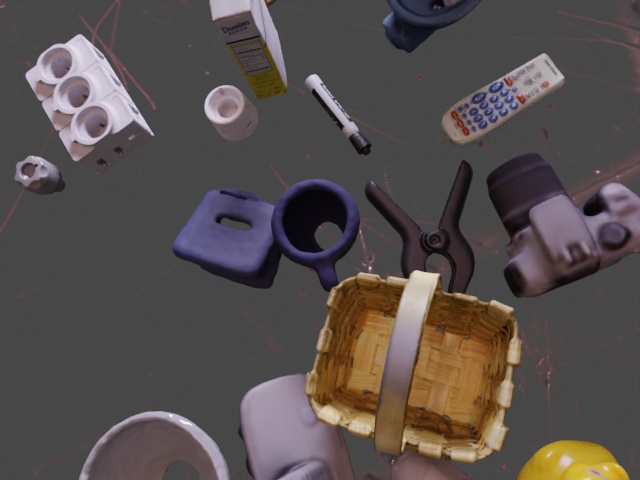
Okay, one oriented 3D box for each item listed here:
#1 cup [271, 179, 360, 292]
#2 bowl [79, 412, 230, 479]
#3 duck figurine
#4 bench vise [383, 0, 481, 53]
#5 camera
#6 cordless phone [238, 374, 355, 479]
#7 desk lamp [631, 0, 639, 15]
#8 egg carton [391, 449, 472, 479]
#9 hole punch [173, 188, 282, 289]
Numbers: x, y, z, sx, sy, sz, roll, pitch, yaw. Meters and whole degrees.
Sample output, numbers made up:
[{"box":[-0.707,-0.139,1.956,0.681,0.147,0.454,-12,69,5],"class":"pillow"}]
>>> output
[{"box":[0.006,0.002,0.617,0.091,0.095,0.118,-16,76,7],"class":"cup"},{"box":[-0.163,0.266,0.606,0.167,0.075,0.167,-2,78,10],"class":"bowl"},{"box":[0.236,0.232,0.531,0.104,0.086,0.077,-26,75,5],"class":"duck figurine"},{"box":[0.143,-0.319,0.592,0.121,0.220,0.207,36,87,16],"class":"bench vise"},{"box":[0.240,-0.026,0.576,0.143,0.101,0.137,-24,75,5],"class":"camera"},{"box":[-0.035,0.205,0.537,0.094,0.185,0.147,-23,75,6],"class":"cordless phone"},{"box":[0.372,-0.289,0.546,0.203,0.214,0.118,-37,74,2],"class":"desk lamp"},{"box":[0.124,0.279,0.551,0.150,0.069,0.107,32,86,15],"class":"egg carton"},{"box":[-0.096,-0.007,0.641,0.108,0.091,0.101,15,82,14],"class":"hole punch"}]
